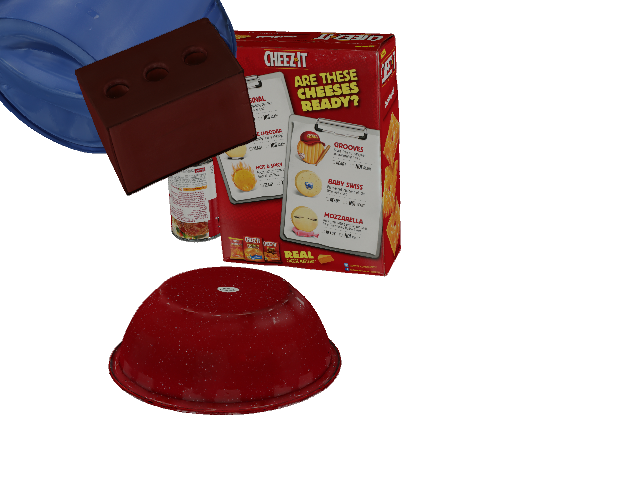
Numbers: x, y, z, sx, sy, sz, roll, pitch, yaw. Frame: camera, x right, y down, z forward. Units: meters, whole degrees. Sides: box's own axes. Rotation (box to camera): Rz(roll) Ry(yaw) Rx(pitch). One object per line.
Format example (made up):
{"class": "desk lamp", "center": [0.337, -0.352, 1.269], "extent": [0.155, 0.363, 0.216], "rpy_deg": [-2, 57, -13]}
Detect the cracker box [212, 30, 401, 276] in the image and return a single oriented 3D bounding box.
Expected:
{"class": "cracker box", "center": [-0.013, -0.081, 0.979], "extent": [0.164, 0.214, 0.072], "rpy_deg": [5, 26, 17]}

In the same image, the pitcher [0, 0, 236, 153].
{"class": "pitcher", "center": [-0.142, -0.188, 0.843], "extent": [0.145, 0.242, 0.149], "rpy_deg": [11, -36, 26]}

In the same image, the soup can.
{"class": "soup can", "center": [-0.147, -0.059, 1.260], "extent": [0.068, 0.102, 0.068], "rpy_deg": [-2, 29, 1]}

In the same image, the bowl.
{"class": "bowl", "center": [-0.065, 0.059, 0.734], "extent": [0.162, 0.055, 0.162], "rpy_deg": [2, 19, -1]}

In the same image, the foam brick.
{"class": "foam brick", "center": [-0.081, -0.071, 0.562], "extent": [0.078, 0.053, 0.051], "rpy_deg": [-25, -36, -11]}
